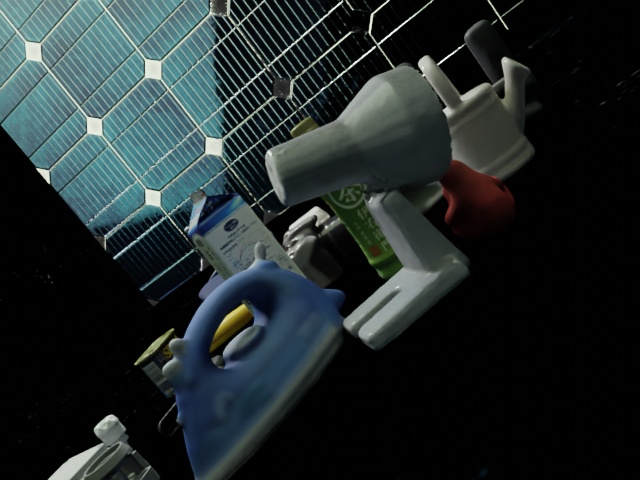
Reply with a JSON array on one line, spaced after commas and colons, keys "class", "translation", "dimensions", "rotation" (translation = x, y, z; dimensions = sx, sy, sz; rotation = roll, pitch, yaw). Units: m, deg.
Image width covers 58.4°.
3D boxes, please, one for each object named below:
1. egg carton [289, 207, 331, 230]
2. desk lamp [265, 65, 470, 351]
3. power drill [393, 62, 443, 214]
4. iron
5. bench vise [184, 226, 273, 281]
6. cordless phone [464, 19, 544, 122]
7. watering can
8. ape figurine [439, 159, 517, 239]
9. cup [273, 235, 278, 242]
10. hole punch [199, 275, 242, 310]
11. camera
[{"class": "egg carton", "translation": [-0.020, -0.025, 1.355], "dimensions": [0.107, 0.069, 0.150], "rotation": [-38, 8, 0]}, {"class": "desk lamp", "translation": [0.059, -0.038, 0.575], "dimensions": [0.203, 0.213, 0.117], "rotation": [-39, 9, -11]}, {"class": "power drill", "translation": [0.120, -0.144, 0.923], "dimensions": [0.230, 0.208, 0.075], "rotation": [-40, 9, -16]}, {"class": "iron", "translation": [-0.082, 0.113, 0.595], "dimensions": [0.118, 0.141, 0.259], "rotation": [-30, 11, 41]}, {"class": "bench vise", "translation": [-0.216, 0.021, 1.410], "dimensions": [0.207, 0.220, 0.121], "rotation": [-38, 8, 0]}, {"class": "cordless phone", "translation": [0.287, -0.272, 0.999], "dimensions": [0.147, 0.185, 0.094], "rotation": [-36, 9, 11]}, {"class": "watering can", "translation": [0.205, -0.176, 0.784], "dimensions": [0.173, 0.194, 0.101], "rotation": [-37, 8, 1]}, {"class": "ape figurine", "translation": [0.162, -0.048, 0.617], "dimensions": [0.078, 0.092, 0.076], "rotation": [-37, 8, 4]}, {"class": "cup", "translation": [-0.109, 0.054, 1.211], "dimensions": [0.091, 0.095, 0.118], "rotation": [-36, 8, 10]}, {"class": "hole punch", "translation": [-0.198, 0.115, 1.264], "dimensions": [0.109, 0.091, 0.101], "rotation": [-42, 9, -26]}, {"class": "camera", "translation": [0.009, 0.003, 0.961], "dimensions": [0.136, 0.101, 0.143], "rotation": [-36, 8, 13]}]
